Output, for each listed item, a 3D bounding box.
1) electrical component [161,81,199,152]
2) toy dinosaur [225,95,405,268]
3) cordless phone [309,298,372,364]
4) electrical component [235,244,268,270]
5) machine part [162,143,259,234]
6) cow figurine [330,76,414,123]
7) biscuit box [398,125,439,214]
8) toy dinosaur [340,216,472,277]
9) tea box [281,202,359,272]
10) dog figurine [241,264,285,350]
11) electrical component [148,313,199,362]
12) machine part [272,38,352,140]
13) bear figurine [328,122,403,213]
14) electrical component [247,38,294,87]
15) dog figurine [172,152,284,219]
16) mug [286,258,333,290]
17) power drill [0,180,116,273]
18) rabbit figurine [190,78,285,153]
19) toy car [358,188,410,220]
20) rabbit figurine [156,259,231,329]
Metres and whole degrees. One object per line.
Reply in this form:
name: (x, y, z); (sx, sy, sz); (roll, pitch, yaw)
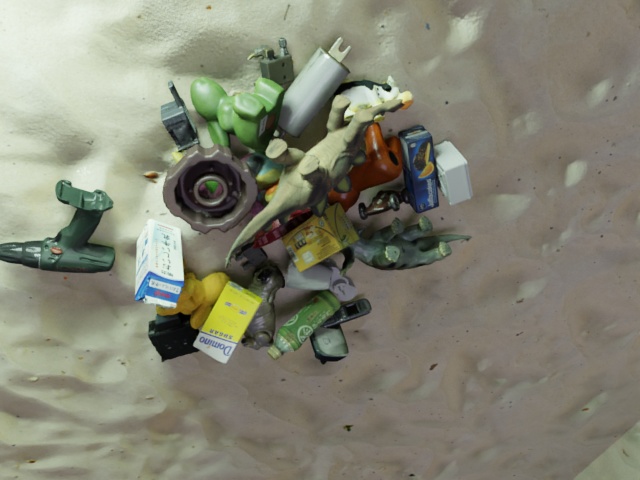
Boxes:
electrical component: (-0.276, -0.237, 1.026); (0.048, 0.075, 0.119); (-23, 132, -1)
toy dinosaur: (-0.019, -0.120, 1.040); (0.471, 0.105, 0.198); (-38, 153, -6)
cordless phone: (0.063, 0.238, 1.432); (0.184, 0.147, 0.088); (-22, 137, 2)
electrical component: (-0.156, 0.034, 1.295); (0.094, 0.021, 0.063); (-32, 128, 5)
machine part: (-0.210, -0.099, 1.037); (0.179, 0.056, 0.179); (-5, 121, -9)
cow figurine: (0.104, -0.293, 1.106); (0.167, 0.098, 0.068); (-16, 169, -9)
biscuit box: (0.232, -0.160, 1.250); (0.063, 0.059, 0.202); (-19, 128, -3)
toy dinosaur: (0.184, 0.024, 1.336); (0.404, 0.131, 0.192); (7, 160, -35)
tea box: (-0.002, -0.004, 1.209); (0.068, 0.098, 0.170); (-28, 179, -41)
dog figurine: (-0.132, 0.168, 1.337); (0.190, 0.121, 0.172); (-42, 126, 13)
electrical component: (-0.366, 0.235, 1.354); (0.115, 0.058, 0.134); (-18, 129, -7)
machine part: (-0.021, -0.290, 1.066); (0.079, 0.079, 0.243); (29, 112, -32)
bear figurine: (0.085, -0.149, 1.194); (0.196, 0.132, 0.120); (-28, 145, 35)
electrical component: (-0.094, -0.330, 1.038); (0.078, 0.045, 0.102); (-37, 136, -27)
dog figurine: (-0.196, -0.134, 1.109); (0.219, 0.109, 0.191); (25, 115, -28)
mug: (-0.020, 0.075, 1.317); (0.107, 0.109, 0.080); (13, 163, 6)
power drill: (-0.530, -0.017, 1.105); (0.232, 0.086, 0.207); (15, 115, -28)
rabbit figurine: (-0.167, -0.249, 1.032); (0.170, 0.121, 0.159); (26, 145, 10)
toy car: (0.146, -0.086, 1.212); (0.089, 0.202, 0.053); (-12, 95, 22)
rabbit figurine: (-0.292, 0.129, 1.266); (0.173, 0.122, 0.162); (-7, 121, -37)
